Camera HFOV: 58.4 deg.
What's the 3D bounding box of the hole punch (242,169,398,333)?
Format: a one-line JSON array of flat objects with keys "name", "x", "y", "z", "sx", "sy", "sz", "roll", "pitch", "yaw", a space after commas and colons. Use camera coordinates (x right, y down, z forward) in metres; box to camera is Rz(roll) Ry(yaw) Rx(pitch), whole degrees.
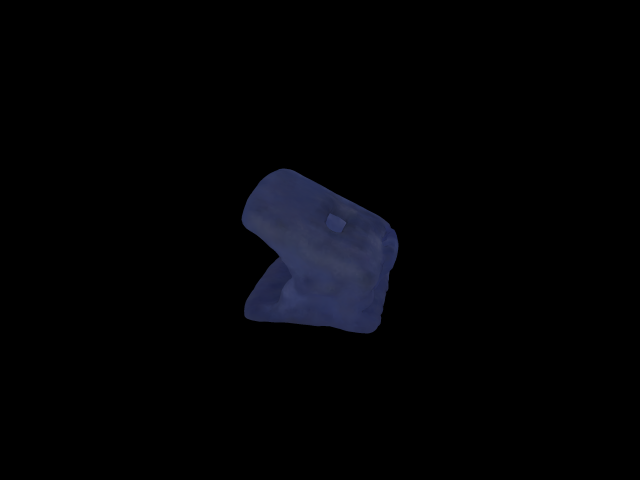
[{"name": "hole punch", "x": 0.004, "y": 0.001, "z": 0.400, "sx": 0.101, "sy": 0.091, "sz": 0.109, "roll": 4, "pitch": 24, "yaw": 10}]
